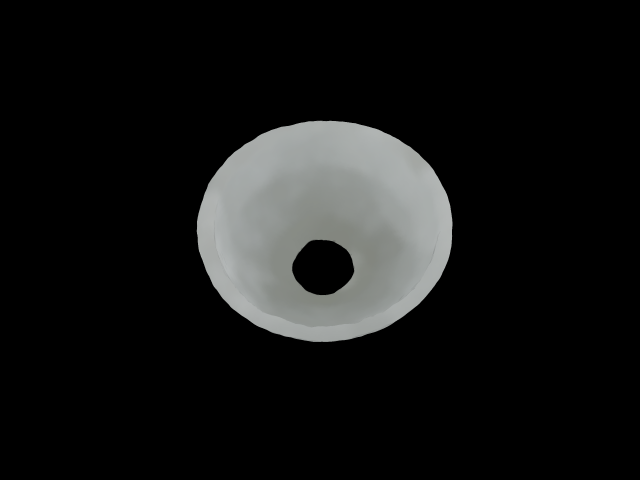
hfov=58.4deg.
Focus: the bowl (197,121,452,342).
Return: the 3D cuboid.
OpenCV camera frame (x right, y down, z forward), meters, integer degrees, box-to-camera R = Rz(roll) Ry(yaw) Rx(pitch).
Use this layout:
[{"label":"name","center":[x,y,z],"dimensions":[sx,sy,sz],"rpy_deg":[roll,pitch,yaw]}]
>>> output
[{"label":"bowl","center":[0.004,0.001,0.400],"dimensions":[0.167,0.075,0.167],"rpy_deg":[0,60,0]}]
